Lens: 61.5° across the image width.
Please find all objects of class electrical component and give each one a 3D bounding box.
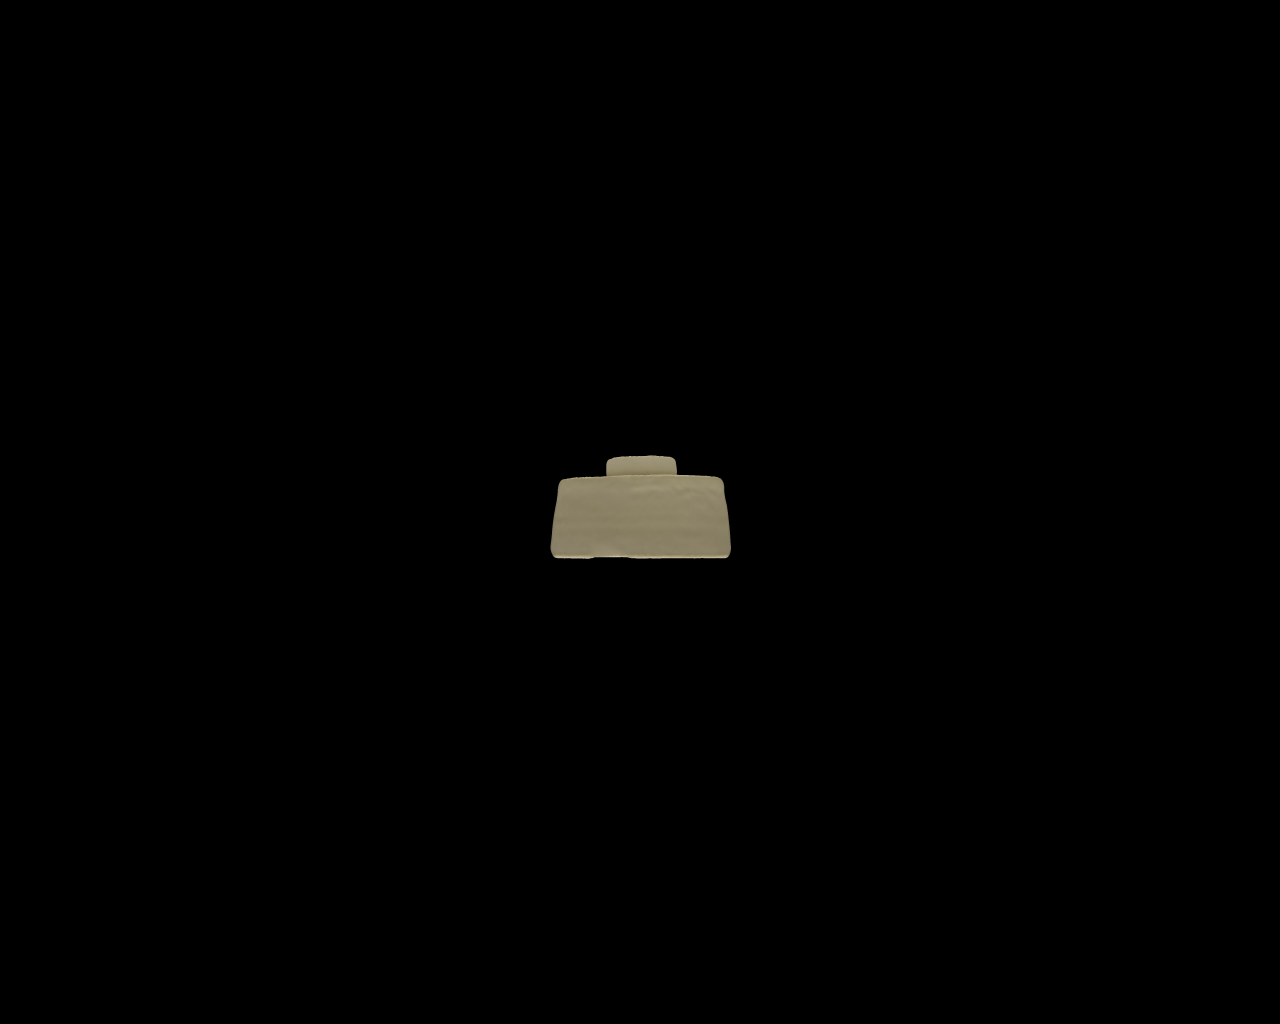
[{"bbox_3d":[0.001,-0.003,0.650,0.108,0.060,0.108,0,-2,0],"label":"electrical component"}]
